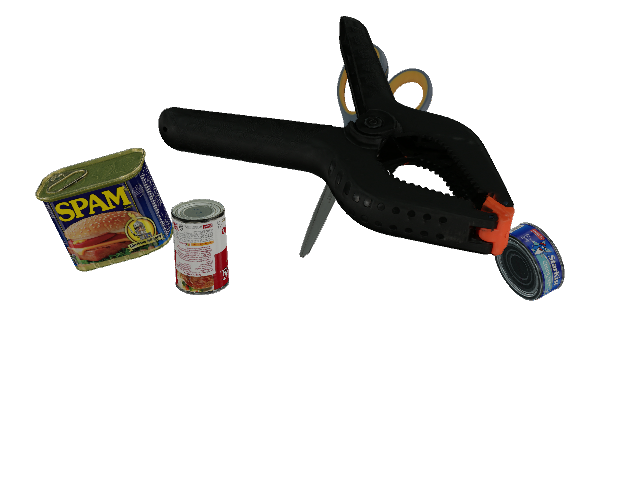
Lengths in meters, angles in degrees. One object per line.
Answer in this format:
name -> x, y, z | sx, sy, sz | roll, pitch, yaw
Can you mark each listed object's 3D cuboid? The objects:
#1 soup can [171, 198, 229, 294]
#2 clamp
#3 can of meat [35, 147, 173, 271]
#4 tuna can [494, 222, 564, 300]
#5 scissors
soup can -> -0.150, 0.007, 1.328 | 0.068, 0.102, 0.068 | -1, 25, 0
clamp -> 0.019, -0.053, 0.619 | 0.164, 0.036, 0.210 | -28, 52, -26
can of meat -> -0.194, -0.027, 0.973 | 0.102, 0.084, 0.057 | -14, 29, 9
tuna can -> 0.238, 0.025, 1.222 | 0.033, 0.086, 0.086 | -27, 10, -20
scissors -> 0.043, -0.078, 0.954 | 0.096, 0.202, 0.016 | 7, -8, 18
